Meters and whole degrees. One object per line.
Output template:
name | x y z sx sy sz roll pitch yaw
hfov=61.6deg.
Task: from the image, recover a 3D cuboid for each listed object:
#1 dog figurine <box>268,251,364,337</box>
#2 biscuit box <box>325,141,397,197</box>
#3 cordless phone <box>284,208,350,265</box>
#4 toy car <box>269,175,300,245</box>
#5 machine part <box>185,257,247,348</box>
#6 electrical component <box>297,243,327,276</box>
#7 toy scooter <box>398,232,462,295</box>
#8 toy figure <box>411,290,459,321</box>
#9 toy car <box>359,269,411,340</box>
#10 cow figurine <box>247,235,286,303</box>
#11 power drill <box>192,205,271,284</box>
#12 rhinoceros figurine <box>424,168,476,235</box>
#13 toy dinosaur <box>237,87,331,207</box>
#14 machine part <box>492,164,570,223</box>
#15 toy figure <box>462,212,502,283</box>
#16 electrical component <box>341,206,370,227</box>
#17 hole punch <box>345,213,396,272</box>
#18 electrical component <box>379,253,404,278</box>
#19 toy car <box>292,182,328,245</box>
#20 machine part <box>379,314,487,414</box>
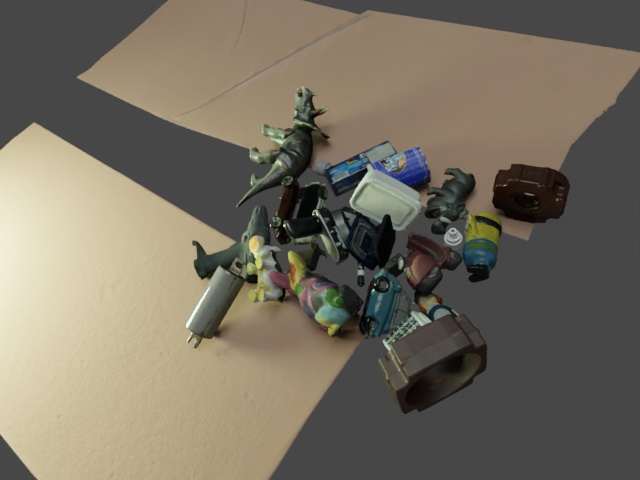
dog figurine | -0.016 0.115 1.234 0.219 0.191 0.108 39 79 10
biscuit box | 0.116 -0.196 1.487 0.203 0.062 0.059 -26 54 -2
cordless phone | -0.003 -0.003 1.296 0.089 0.184 0.146 -30 80 35
toy car | -0.094 -0.081 1.450 0.053 0.089 0.202 4 59 17
machine part | -0.256 0.150 1.311 0.079 0.079 0.243 29 89 30
electrical component | -0.025 0.059 1.364 0.078 0.045 0.102 -19 45 38
toy scooter | 0.238 0.043 1.245 0.135 0.075 0.184 41 43 17
toy figure | 0.262 0.160 1.206 0.064 0.057 0.155 -17 48 -25
toy car | 0.153 0.152 1.216 0.103 0.109 0.161 15 72 0
cow figurine | -0.126 0.072 1.325 0.068 0.098 0.167 -18 72 48
power drill | -0.231 0.019 1.432 0.207 0.085 0.232 -10 57 -1
rhinoceros figurine | 0.326 -0.095 1.359 0.112 0.073 0.190 28 65 18
toy dinosaur | -0.089 -0.244 1.550 0.192 0.131 0.405 7 65 20
machine part | 0.490 -0.105 1.258 0.180 0.179 0.056 13 64 23
toy figure | 0.381 0.014 1.259 0.089 0.082 0.180 12 51 1
electrical component | 0.065 -0.047 1.408 0.119 0.047 0.075 22 64 25
hole punch | 0.126 0.004 1.313 0.092 0.115 0.142 4 54 24
electrical component | 0.184 0.061 1.290 0.094 0.063 0.021 -35 54 -11
toy car | -0.029 -0.074 1.448 0.074 0.056 0.202 -1 54 22
machine part | 0.224 0.245 1.067 0.201 0.200 0.087 -26 51 -3
